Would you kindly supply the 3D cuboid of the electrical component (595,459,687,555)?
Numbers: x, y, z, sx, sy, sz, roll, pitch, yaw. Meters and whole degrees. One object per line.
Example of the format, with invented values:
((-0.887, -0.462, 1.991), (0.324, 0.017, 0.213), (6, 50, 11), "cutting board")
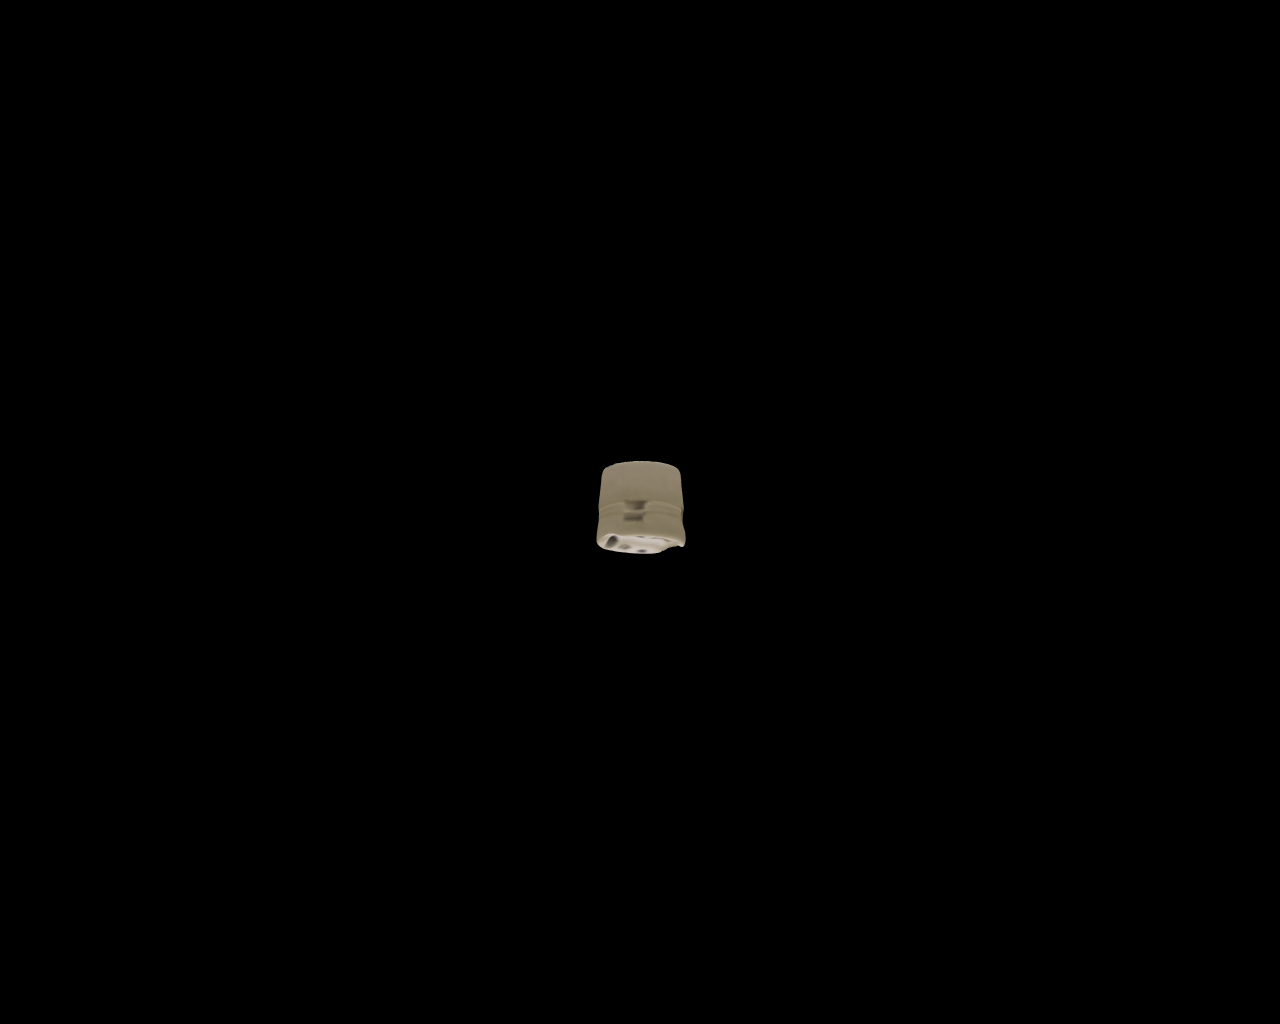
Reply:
((0.001, -0.003, 0.650), (0.055, 0.047, 0.055), (0, -14, 0), "electrical component")
